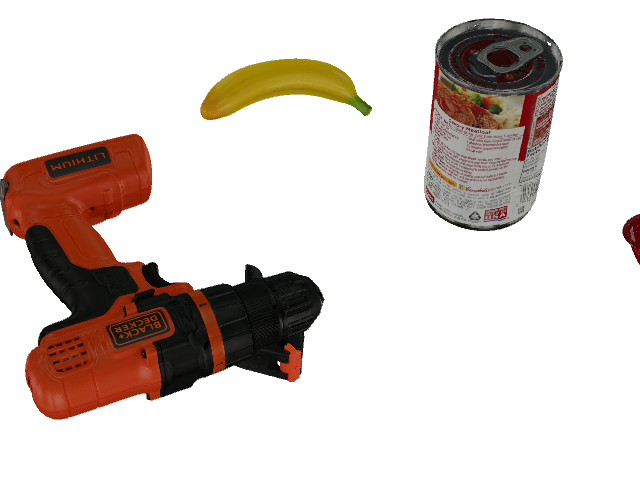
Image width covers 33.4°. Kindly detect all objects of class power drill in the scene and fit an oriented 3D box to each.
[{"bbox_3d":[-0.113,0.013,0.678,0.184,0.057,0.188,-16,49,-21],"label":"power drill"}]

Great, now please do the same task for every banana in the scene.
[{"bbox_3d":[-0.040,-0.159,1.105,0.197,0.070,0.037,-7,-41,-28],"label":"banana"}]

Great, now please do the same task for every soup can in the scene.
[{"bbox_3d":[0.095,-0.064,0.604,0.068,0.102,0.068,0,45,0],"label":"soup can"}]

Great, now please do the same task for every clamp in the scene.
[{"bbox_3d":[-0.063,0.070,0.962,0.120,0.039,0.172,-28,42,-36],"label":"clamp"}]

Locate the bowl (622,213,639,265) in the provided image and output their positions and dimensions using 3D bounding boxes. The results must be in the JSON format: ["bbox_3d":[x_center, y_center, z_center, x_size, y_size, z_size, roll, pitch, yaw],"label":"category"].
[{"bbox_3d":[0.405,0.017,1.140,0.162,0.055,0.162,-3,23,1],"label":"bowl"}]
